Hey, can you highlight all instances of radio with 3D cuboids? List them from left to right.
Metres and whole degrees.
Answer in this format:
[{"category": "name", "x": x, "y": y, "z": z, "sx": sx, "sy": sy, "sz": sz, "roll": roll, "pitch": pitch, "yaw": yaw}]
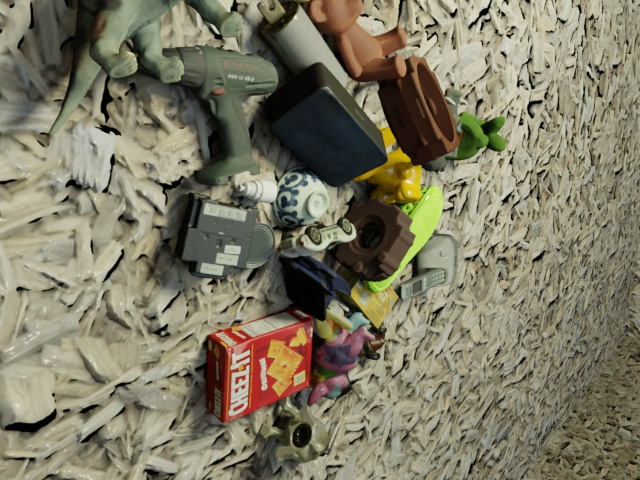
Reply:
[{"category": "radio", "x": 0.014, "y": -0.195, "z": 0.965, "sx": 0.229, "sy": 0.131, "sz": 0.073, "roll": 38, "pitch": 33, "yaw": -46}]

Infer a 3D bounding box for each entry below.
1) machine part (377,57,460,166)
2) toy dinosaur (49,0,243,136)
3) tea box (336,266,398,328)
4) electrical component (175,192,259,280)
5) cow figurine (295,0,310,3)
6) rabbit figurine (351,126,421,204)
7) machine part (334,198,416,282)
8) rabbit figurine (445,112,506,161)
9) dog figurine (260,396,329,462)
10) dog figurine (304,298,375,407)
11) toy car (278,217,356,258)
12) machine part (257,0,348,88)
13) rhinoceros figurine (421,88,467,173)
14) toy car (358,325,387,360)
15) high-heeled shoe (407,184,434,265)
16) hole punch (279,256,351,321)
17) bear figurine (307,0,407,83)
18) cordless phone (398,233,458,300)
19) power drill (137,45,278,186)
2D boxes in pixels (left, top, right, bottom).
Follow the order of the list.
[{"category": "machine part", "x": 0.198, "y": -0.258, "z": 1.084, "sx": 0.201, "sy": 0.087, "sz": 0.201, "roll": 65, "pitch": 30, "yaw": -6}, {"category": "toy dinosaur", "x": -0.219, "y": -0.316, "z": 0.686, "sx": 0.405, "sy": 0.192, "sz": 0.131, "roll": -36, "pitch": 165, "yaw": -12}, {"category": "tea box", "x": 0.103, "y": 0.116, "z": 1.230, "sx": 0.098, "sy": 0.068, "sz": 0.169, "roll": -52, "pitch": 136, "yaw": -17}, {"category": "electrical component", "x": -0.174, "y": -0.002, "z": 0.887, "sx": 0.115, "sy": 0.058, "sz": 0.134, "roll": 13, "pitch": 97, "yaw": -25}, {"category": "cow figurine", "x": -0.059, "y": -0.454, "z": 0.834, "sx": 0.098, "sy": 0.068, "sz": 0.167, "roll": -26, "pitch": 120, "yaw": -29}, {"category": "rabbit figurine", "x": 0.125, "y": -0.156, "z": 1.115, "sx": 0.173, "sy": 0.122, "sz": 0.162, "roll": 6, "pitch": 99, "yaw": -27}, {"category": "machine part", "x": 0.108, "y": -0.003, "z": 1.115, "sx": 0.056, "sy": 0.180, "sz": 0.179, "roll": 34, "pitch": 81, "yaw": -44}, {"category": "rabbit figurine", "x": 0.369, "y": -0.263, "z": 1.304, "sx": 0.170, "sy": 0.159, "sz": 0.121, "roll": -31, "pitch": 119, "yaw": -52}, {"category": "dog figurine", "x": -0.012, "y": 0.441, "z": 1.179, "sx": 0.121, "sy": 0.173, "sz": 0.190, "roll": -50, "pitch": 128, "yaw": -4}, {"category": "dog figurine", "x": 0.011, "y": 0.247, "z": 1.162, "sx": 0.191, "sy": 0.108, "sz": 0.219, "roll": 30, "pitch": 101, "yaw": -18}, {"category": "toy car", "x": -0.002, "y": -0.003, "z": 1.042, "sx": 0.201, "sy": 0.074, "sz": 0.056, "roll": -18, "pitch": 92, "yaw": -55}, {"category": "machine part", "x": -0.023, "y": -0.317, "z": 0.920, "sx": 0.079, "sy": 0.079, "sz": 0.243, "roll": -58, "pitch": 135, "yaw": -11}, {"category": "rhinoceros figurine", "x": 0.265, "y": -0.248, "z": 1.215, "sx": 0.073, "sy": 0.112, "sz": 0.190, "roll": -7, "pitch": 120, "yaw": -44}, {"category": "toy car", "x": 0.099, "y": 0.254, "z": 1.297, "sx": 0.202, "sy": 0.053, "sz": 0.089, "roll": 5, "pitch": 99, "yaw": -45}, {"category": "high-heeled shoe", "x": 0.179, "y": -0.054, "z": 1.256, "sx": 0.145, "sy": 0.086, "sz": 0.248, "roll": -27, "pitch": 112, "yaw": -5}, {"category": "hole punch", "x": -0.004, "y": 0.080, "z": 1.068, "sx": 0.092, "sy": 0.142, "sz": 0.115, "roll": -36, "pitch": 142, "yaw": -28}, {"category": "bear figurine", "x": 0.066, "y": -0.378, "z": 0.955, "sx": 0.195, "sy": 0.132, "sz": 0.120, "roll": 52, "pitch": 38, "yaw": -47}, {"category": "cordless phone", "x": 0.262, "y": 0.067, "z": 1.365, "sx": 0.184, "sy": 0.089, "sz": 0.146, "roll": -22, "pitch": 121, "yaw": -33}, {"category": "power drill", "x": -0.167, "y": -0.193, "z": 0.834, "sx": 0.232, "sy": 0.086, "sz": 0.207, "roll": -21, "pitch": 113, "yaw": -40}]
